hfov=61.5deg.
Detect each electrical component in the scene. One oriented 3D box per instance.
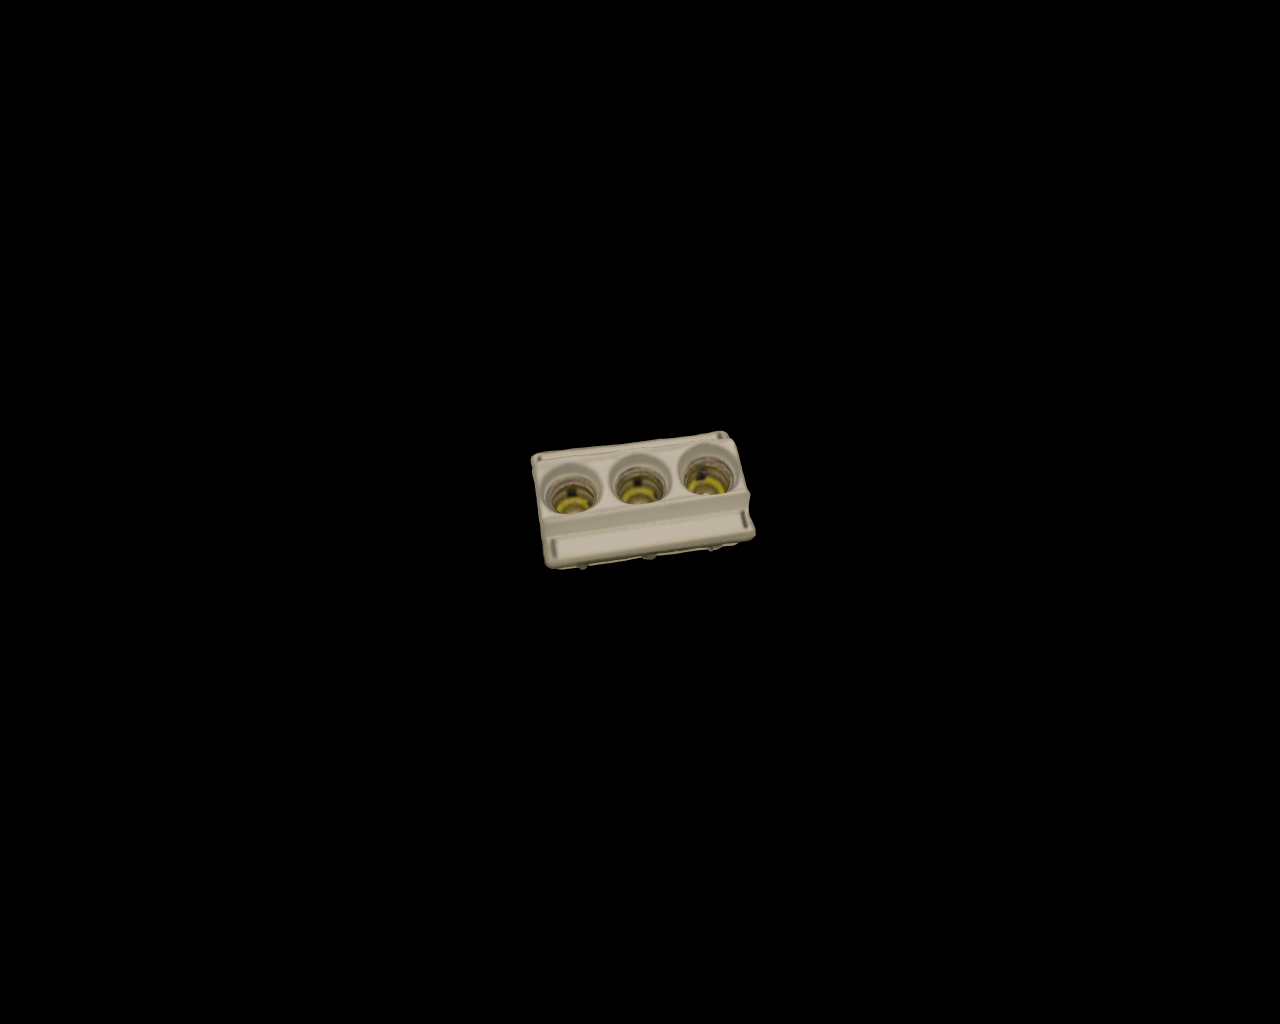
[{"bbox_3d":[0.001,-0.003,0.650,0.121,0.079,0.063,-8,-33,-5],"label":"electrical component"}]
